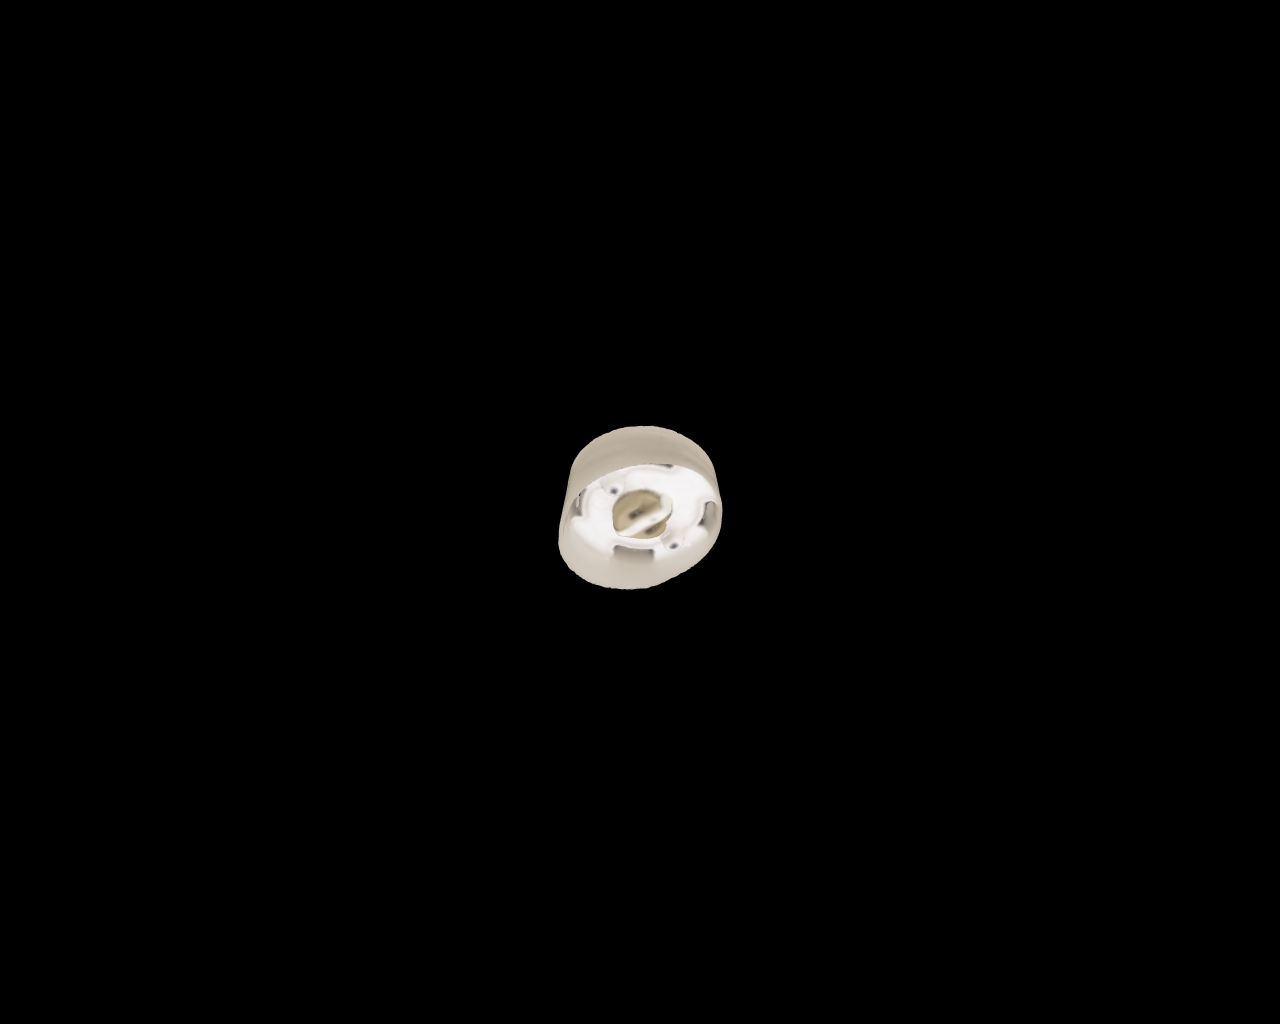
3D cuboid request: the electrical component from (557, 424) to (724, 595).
[{"bbox_3d":[0.001,-0.003,0.650,0.099,0.064,0.099,0,-43,0],"label":"electrical component"}]
